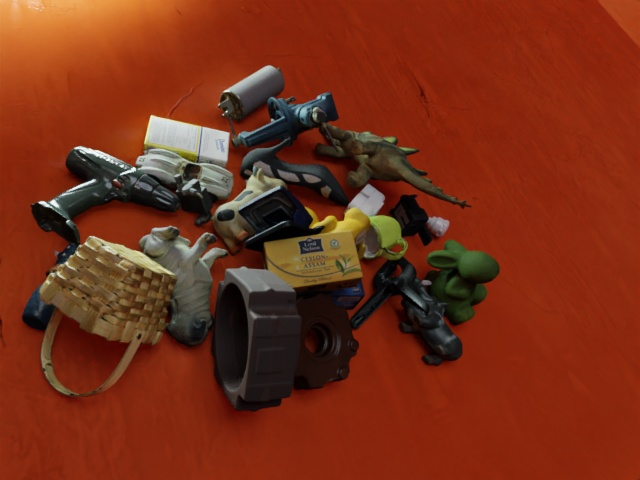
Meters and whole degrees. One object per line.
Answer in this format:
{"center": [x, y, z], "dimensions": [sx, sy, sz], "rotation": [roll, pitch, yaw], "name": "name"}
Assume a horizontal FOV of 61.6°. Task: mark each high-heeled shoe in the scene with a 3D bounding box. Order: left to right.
{"center": [-0.058, -0.126, 1.223], "dimensions": [0.248, 0.145, 0.086], "rotation": [43, 25, -25], "name": "high-heeled shoe"}

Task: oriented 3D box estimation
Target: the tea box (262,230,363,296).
{"center": [-0.016, 0.046, 0.994], "dimensions": [0.170, 0.068, 0.098], "rotation": [-10, 71, -11], "name": "tea box"}

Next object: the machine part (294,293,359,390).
{"center": [-0.012, 0.182, 0.973], "dimensions": [0.179, 0.056, 0.179], "rotation": [12, 69, -34], "name": "machine part"}

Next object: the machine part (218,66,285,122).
{"center": [-0.164, -0.361, 1.321], "dimensions": [0.079, 0.079, 0.243], "rotation": [38, 50, 6], "name": "machine part"}

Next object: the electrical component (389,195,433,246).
{"center": [0.215, -0.040, 1.256], "dimensions": [0.048, 0.074, 0.119], "rotation": [-4, 61, -26], "name": "electrical component"}

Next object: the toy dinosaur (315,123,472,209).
{"center": [0.143, -0.189, 1.264], "dimensions": [0.198, 0.105, 0.472], "rotation": [-10, 41, -36], "name": "toy dinosaur"}

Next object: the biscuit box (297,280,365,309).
{"center": [-0.015, 0.098, 1.068], "dimensions": [0.203, 0.059, 0.063], "rotation": [3, 56, -21], "name": "biscuit box"}

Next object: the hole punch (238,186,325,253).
{"center": [-0.081, -0.033, 1.015], "dimensions": [0.115, 0.142, 0.092], "rotation": [24, 42, -59], "name": "hole punch"}

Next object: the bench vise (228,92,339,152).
{"center": [-0.084, -0.261, 1.231], "dimensions": [0.241, 0.128, 0.224], "rotation": [-26, 34, -15], "name": "bench vise"}

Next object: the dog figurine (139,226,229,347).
{"center": [-0.264, 0.084, 0.960], "dimensions": [0.173, 0.121, 0.190], "rotation": [5, 68, 21], "name": "dog figurine"}

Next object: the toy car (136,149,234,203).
{"center": [-0.282, -0.135, 1.123], "dimensions": [0.202, 0.056, 0.073], "rotation": [17, 52, -12], "name": "toy car"}

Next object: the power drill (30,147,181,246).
{"center": [-0.410, -0.074, 1.012], "dimensions": [0.232, 0.086, 0.207], "rotation": [33, 54, 4], "name": "power drill"}

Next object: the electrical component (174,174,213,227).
{"center": [-0.252, -0.078, 1.075], "dimensions": [0.078, 0.102, 0.045], "rotation": [11, 45, 17], "name": "electrical component"}

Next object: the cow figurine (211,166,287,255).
{"center": [-0.144, -0.071, 1.123], "dimensions": [0.127, 0.085, 0.195], "rotation": [48, 53, 6], "name": "cow figurine"}

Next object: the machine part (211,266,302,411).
{"center": [-0.107, 0.156, 0.878], "dimensions": [0.087, 0.200, 0.202], "rotation": [3, 11, -28], "name": "machine part"}

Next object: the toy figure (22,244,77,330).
{"center": [-0.443, 0.075, 0.905], "dimensions": [0.064, 0.057, 0.154], "rotation": [18, 51, -4], "name": "toy figure"}

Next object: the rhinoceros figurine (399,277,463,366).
{"center": [0.229, 0.165, 1.116], "dimensions": [0.112, 0.073, 0.190], "rotation": [-16, 64, -29], "name": "rhinoceros figurine"}

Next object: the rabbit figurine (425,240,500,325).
{"center": [0.312, 0.072, 1.154], "dimensions": [0.121, 0.170, 0.159], "rotation": [-31, 73, -37], "name": "rabbit figurine"}

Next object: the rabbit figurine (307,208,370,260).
{"center": [-0.002, -0.003, 1.130], "dimensions": [0.173, 0.121, 0.162], "rotation": [33, 55, 22], "name": "rabbit figurine"}
